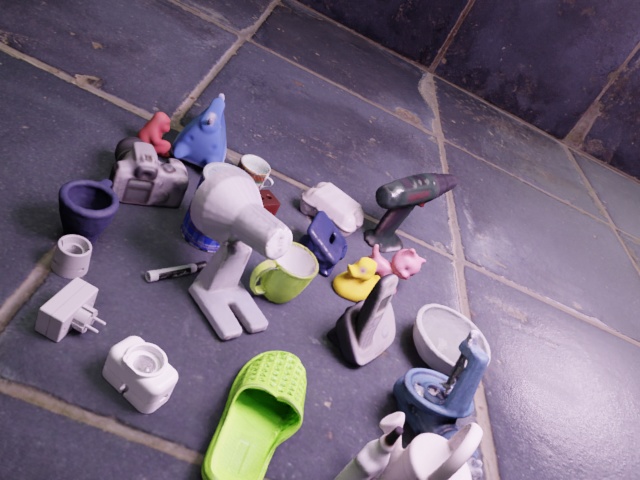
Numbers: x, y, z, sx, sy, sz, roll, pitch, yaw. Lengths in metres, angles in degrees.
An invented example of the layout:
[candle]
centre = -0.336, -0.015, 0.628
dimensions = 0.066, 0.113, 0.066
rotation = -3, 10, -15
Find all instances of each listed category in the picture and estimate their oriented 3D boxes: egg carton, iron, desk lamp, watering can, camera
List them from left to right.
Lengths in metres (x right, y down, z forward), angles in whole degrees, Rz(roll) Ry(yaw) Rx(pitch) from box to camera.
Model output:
[camera]
centre = -0.337, -0.145, 1.115
dimensions = 0.144, 0.100, 0.136
rotation = 5, 40, -34
[iron]
centre = -0.251, -0.266, 1.309
dimensions = 0.119, 0.141, 0.258
rotation = 21, 34, -14
[desk lamp]
centre = -0.135, 0.018, 0.952
dimensions = 0.118, 0.213, 0.202
rotation = -10, 50, -45
[egg carton]
centre = 0.029, -0.071, 1.338
dimensions = 0.150, 0.069, 0.107
rotation = 37, 33, 9
[watering can]
centre = 0.153, 0.318, 0.797
dimensions = 0.173, 0.194, 0.101
rotation = 29, 33, -3

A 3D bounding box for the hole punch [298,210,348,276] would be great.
[hole punch]
centre = 0.011, 0.004, 1.202
dimensions = 0.101, 0.091, 0.109
rotation = 30, 33, -1

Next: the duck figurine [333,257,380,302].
[duck figurine]
centre = 0.087, 0.074, 1.174
dimensions = 0.105, 0.086, 0.077
rotation = 6, 40, -33

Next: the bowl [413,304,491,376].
[bowl]
centre = 0.246, 0.210, 1.128
dimensions = 0.168, 0.074, 0.167
rotation = 21, 34, -15

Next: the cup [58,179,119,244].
[cup]
centre = -0.384, -0.045, 0.948
dimensions = 0.092, 0.095, 0.118
rotation = 25, 33, -8

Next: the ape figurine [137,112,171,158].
[ape figurine]
centre = -0.349, -0.232, 1.231
dimensions = 0.076, 0.092, 0.077
rotation = 13, 37, -26

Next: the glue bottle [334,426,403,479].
[glue bottle]
centre = 0.063, 0.301, 0.767
dimensions = 0.078, 0.173, 0.037
rotation = -15, 54, -48

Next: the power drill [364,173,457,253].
[power drill]
centre = 0.201, -0.072, 1.348
dimensions = 0.230, 0.208, 0.075
rotation = -6, 47, -43

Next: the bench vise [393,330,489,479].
[bench vise]
centre = 0.219, 0.261, 0.903
dimensions = 0.122, 0.219, 0.207
rotation = -4, 46, -42

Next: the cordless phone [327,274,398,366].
[cordless phone]
centre = 0.108, 0.127, 1.027
dimensions = 0.094, 0.185, 0.148
rotation = 42, 34, 17

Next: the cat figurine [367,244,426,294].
[cat figurine]
centre = 0.160, 0.050, 1.234
dimensions = 0.128, 0.117, 0.067
rotation = 25, 33, -9
